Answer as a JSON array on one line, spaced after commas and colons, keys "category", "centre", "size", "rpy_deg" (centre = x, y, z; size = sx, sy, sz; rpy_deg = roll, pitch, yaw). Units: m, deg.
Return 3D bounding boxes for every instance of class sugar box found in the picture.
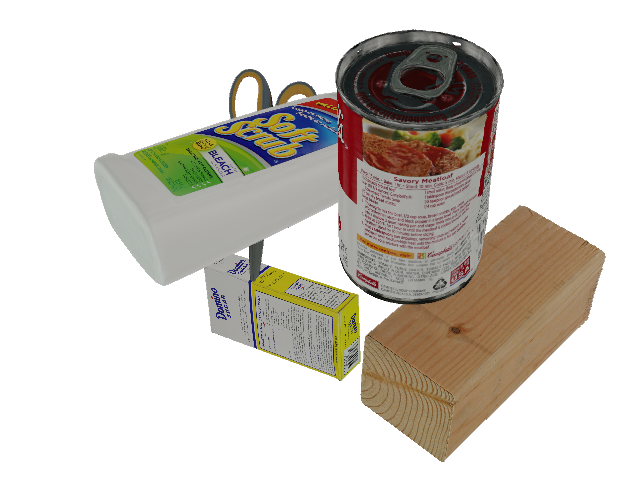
[{"category": "sugar box", "centre": [-0.042, 0.079, 1.154], "size": [0.176, 0.093, 0.048], "rpy_deg": [19, 38, 31]}]

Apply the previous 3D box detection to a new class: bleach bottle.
[{"category": "bleach bottle", "centre": [-0.021, -0.059, 0.738], "size": [0.250, 0.068, 0.103], "rpy_deg": [-25, 43, -20]}]

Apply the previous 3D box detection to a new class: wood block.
[{"category": "wood block", "centre": [0.135, 0.071, 0.886], "size": [0.091, 0.090, 0.205], "rpy_deg": [34, 53, 29]}]

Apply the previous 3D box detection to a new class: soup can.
[{"category": "soup can", "centre": [0.041, -0.030, 0.465], "size": [0.068, 0.102, 0.068], "rpy_deg": [-1, 43, 1]}]

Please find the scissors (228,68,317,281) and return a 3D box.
[{"category": "scissors", "centre": [-0.039, -0.068, 1.031], "size": [0.096, 0.202, 0.016], "rpy_deg": [-11, 3, -6]}]
